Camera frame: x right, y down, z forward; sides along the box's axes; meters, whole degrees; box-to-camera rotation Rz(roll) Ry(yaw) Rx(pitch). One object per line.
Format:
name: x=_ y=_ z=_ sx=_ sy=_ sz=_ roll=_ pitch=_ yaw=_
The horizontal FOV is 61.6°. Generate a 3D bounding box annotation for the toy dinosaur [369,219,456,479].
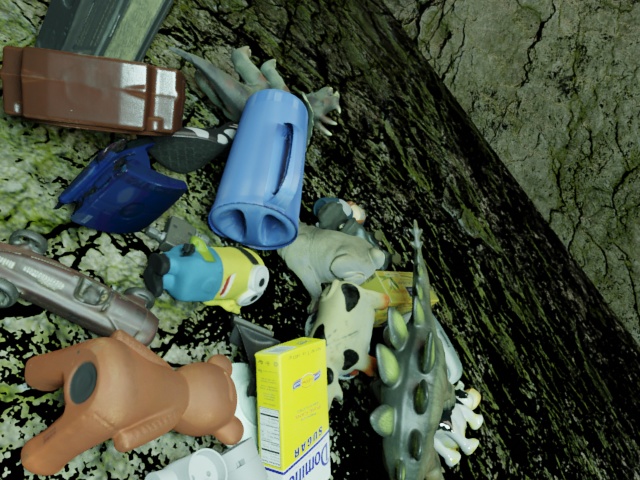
toy dinosaur: x=0.137 y=0.195 z=0.769 sx=0.198 sy=0.105 sz=0.471 roll=68 pitch=23 yaw=-50

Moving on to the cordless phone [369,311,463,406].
cordless phone: x=0.141 y=0.208 z=0.930 sx=0.184 sy=0.088 sz=0.147 roll=-11 pitch=63 yaw=-35

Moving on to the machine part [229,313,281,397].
machine part: x=-0.082 y=0.152 z=0.709 sx=0.084 sy=0.039 sz=0.139 roll=38 pitch=13 yaw=-26

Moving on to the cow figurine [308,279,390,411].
cow figurine: x=0.015 y=0.149 z=0.759 sx=0.127 sy=0.085 sz=0.195 roll=25 pitch=68 yaw=-20

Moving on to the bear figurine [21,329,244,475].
bear figurine: x=-0.177 y=0.164 z=0.552 sx=0.195 sy=0.132 sz=0.120 roll=37 pitch=30 yaw=-55

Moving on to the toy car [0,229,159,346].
toy car: x=-0.268 y=0.059 z=0.587 sx=0.202 sy=0.053 sz=0.089 roll=35 pitch=37 yaw=-24

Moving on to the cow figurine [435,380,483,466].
cow figurine: x=0.230 y=0.301 z=0.943 sx=0.098 sy=0.068 sz=0.167 roll=44 pitch=30 yaw=2

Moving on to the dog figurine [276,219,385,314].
dog figurine: x=-0.004 y=-0.001 z=0.879 sx=0.190 sy=0.172 sz=0.121 roll=57 pitch=20 yaw=-2

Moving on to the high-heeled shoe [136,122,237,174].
high-heeled shoe: x=-0.203 y=-0.180 z=0.905 sx=0.248 sy=0.086 sz=0.145 roll=17 pitch=39 yaw=-48

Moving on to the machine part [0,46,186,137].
machine part: x=-0.279 y=-0.186 z=0.691 sx=0.201 sy=0.087 sz=0.201 roll=6 pitch=12 yaw=-12

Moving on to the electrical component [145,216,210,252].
electrical component: x=-0.202 y=-0.004 z=0.766 sx=0.094 sy=0.021 sz=0.063 roll=30 pitch=36 yaw=-27

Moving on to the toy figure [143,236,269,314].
toy figure: x=-0.148 y=0.042 z=0.728 sx=0.180 sy=0.082 sz=0.089 roll=9 pitch=48 yaw=-44

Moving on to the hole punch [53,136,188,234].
hole punch: x=-0.245 y=-0.061 z=0.676 sx=0.092 sy=0.142 sz=0.116 roll=55 pitch=21 yaw=-5

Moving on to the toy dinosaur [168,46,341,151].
toy dinosaur: x=-0.115 y=-0.266 z=1.064 sx=0.405 sy=0.131 sz=0.192 roll=-14 pitch=66 yaw=-55

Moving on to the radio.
radio: x=-0.310 y=-0.322 z=0.777 sx=0.131 sy=0.229 sz=0.073 roll=-12 pitch=62 yaw=-52

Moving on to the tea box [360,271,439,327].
tea box: x=0.131 y=0.110 z=0.992 sx=0.169 sy=0.098 sz=0.068 roll=3 pitch=52 yaw=-49

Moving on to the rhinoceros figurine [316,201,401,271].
rhinoceros figurine: x=0.072 y=0.001 z=1.031 sx=0.190 sy=0.073 sz=0.112 roll=45 pitch=-4 yaw=-27

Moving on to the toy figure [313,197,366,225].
toy figure: x=0.050 y=-0.051 z=1.109 sx=0.154 sy=0.058 sz=0.064 roll=9 pitch=87 yaw=-49
